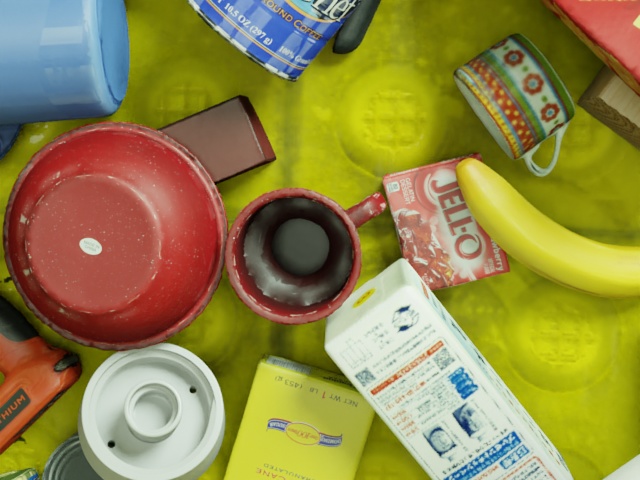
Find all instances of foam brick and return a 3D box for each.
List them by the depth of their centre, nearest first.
[{"bbox_3d":[-0.079,-0.066,0.767,0.078,0.053,0.051,-22,93,6],"label":"foam brick"}]

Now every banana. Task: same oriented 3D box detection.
[{"bbox_3d":[0.179,0.000,0.746,0.197,0.037,0.069,14,86,-12],"label":"banana"}]

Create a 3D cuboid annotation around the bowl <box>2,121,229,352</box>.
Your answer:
[{"bbox_3d":[-0.145,0.000,0.720,0.162,0.055,0.162,0,95,5],"label":"bowl"}]

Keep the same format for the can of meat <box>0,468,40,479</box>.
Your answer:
[{"bbox_3d":[-0.250,0.227,0.806,0.102,0.057,0.084,-18,91,6],"label":"can of meat"}]

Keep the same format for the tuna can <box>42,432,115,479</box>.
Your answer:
[{"bbox_3d":[-0.163,0.183,0.805,0.086,0.033,0.086,0,95,5],"label":"tuna can"}]

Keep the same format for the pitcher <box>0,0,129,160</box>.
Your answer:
[{"bbox_3d":[-0.261,-0.127,0.750,0.243,0.149,0.145,-2,79,2],"label":"pitcher"}]

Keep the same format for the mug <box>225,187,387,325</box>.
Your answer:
[{"bbox_3d":[-0.005,0.001,0.751,0.117,0.081,0.093,-35,91,7],"label":"mug"}]

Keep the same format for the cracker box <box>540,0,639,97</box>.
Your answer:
[{"bbox_3d":[0.202,-0.199,0.648,0.164,0.072,0.214,-43,64,12],"label":"cracker box"}]

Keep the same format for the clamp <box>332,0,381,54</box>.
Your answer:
[{"bbox_3d":[0.047,-0.214,0.751,0.171,0.039,0.120,-26,99,14],"label":"clamp"}]

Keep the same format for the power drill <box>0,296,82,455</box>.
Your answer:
[{"bbox_3d":[-0.287,0.077,0.795,0.184,0.057,0.187,-43,90,7],"label":"power drill"}]

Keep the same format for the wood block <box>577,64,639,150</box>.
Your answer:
[{"bbox_3d":[0.275,-0.151,0.710,0.091,0.090,0.206,36,96,1],"label":"wood block"}]

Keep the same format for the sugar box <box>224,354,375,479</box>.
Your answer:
[{"bbox_3d":[-0.025,0.181,0.787,0.093,0.048,0.176,17,95,3],"label":"sugar box"}]

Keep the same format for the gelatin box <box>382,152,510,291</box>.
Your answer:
[{"bbox_3d":[0.090,-0.012,0.768,0.073,0.030,0.089,-14,94,6],"label":"gelatin box"}]

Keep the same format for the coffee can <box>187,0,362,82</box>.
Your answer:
[{"bbox_3d":[-0.010,-0.190,0.695,0.103,0.102,0.140,42,107,0],"label":"coffee can"}]

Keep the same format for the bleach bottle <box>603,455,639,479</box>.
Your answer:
[{"bbox_3d":[0.276,0.137,0.672,0.251,0.068,0.102,-40,93,6],"label":"bleach bottle"}]
